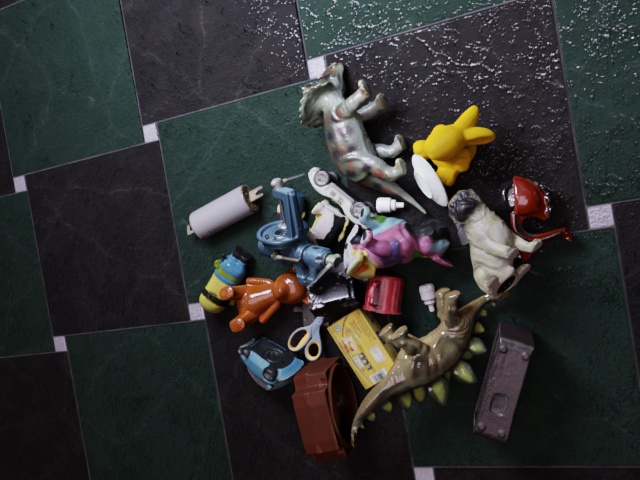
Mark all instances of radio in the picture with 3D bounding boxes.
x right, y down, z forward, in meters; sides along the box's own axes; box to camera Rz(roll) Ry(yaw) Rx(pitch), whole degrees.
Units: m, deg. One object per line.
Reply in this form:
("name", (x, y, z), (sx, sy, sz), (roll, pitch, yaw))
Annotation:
("radio", (0.382, 0.296, 1.123), (0.073, 0.131, 0.229), (14, 99, 17))

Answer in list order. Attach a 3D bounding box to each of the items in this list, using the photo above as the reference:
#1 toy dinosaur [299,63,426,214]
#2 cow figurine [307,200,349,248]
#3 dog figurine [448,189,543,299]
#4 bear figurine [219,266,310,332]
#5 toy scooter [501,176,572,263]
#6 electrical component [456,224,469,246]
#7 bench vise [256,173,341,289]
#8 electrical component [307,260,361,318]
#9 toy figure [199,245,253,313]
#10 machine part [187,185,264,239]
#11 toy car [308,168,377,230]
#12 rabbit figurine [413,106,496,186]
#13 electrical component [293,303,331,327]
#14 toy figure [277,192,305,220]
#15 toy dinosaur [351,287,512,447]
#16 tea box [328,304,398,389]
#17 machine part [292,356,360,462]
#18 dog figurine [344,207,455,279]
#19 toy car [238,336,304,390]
("toy dinosaur", (0.080, -0.215, 1.209), (0.192, 0.131, 0.404), (-21, 91, 33))
("cow figurine", (-0.003, -0.003, 1.279), (0.098, 0.068, 0.167), (35, 106, 8))
("dog figurine", (0.328, 0.007, 1.103), (0.191, 0.121, 0.172), (47, 127, 38))
("bear figurine", (-0.122, 0.137, 1.301), (0.196, 0.132, 0.120), (-19, 86, 26))
("toy scooter", (0.444, -0.044, 1.106), (0.135, 0.075, 0.183), (-3, 96, 20))
("electrical component", (0.338, -0.015, 1.160), (0.075, 0.048, 0.119), (-24, 86, 20))
("bench vise", (-0.058, -0.018, 1.177), (0.224, 0.129, 0.240), (21, 129, 46))
("electrical component", (0.027, 0.103, 1.247), (0.115, 0.058, 0.134), (-16, 53, 9))
("toy figure", (-0.243, 0.102, 1.360), (0.082, 0.089, 0.180), (41, 109, 21))
("machine part", (-0.242, -0.070, 1.353), (0.243, 0.079, 0.079), (-25, 85, 19))
("toy car", (0.054, -0.099, 1.243), (0.202, 0.073, 0.056), (41, 108, 13))
("rabbit figurine", (0.274, -0.191, 1.105), (0.162, 0.173, 0.122), (-31, 79, 24))
("electrical component", (-0.020, 0.186, 1.321), (0.094, 0.021, 0.063), (-1, 94, 19))
("toy figure", (-0.077, -0.041, 1.307), (0.064, 0.058, 0.154), (25, 107, 23))
("toy dinosaur", (0.223, 0.258, 1.156), (0.471, 0.105, 0.198), (-36, 94, 4))
("tea box", (0.106, 0.247, 1.254), (0.098, 0.068, 0.169), (-33, 82, 18))
("machine part", (0.021, 0.380, 1.225), (0.087, 0.201, 0.201), (-16, 88, 18))
("dog figurine", (0.178, 0.022, 1.169), (0.219, 0.108, 0.191), (14, 131, -11))
("toy car", (-0.128, 0.316, 1.331), (0.162, 0.109, 0.102), (23, 120, 26))
